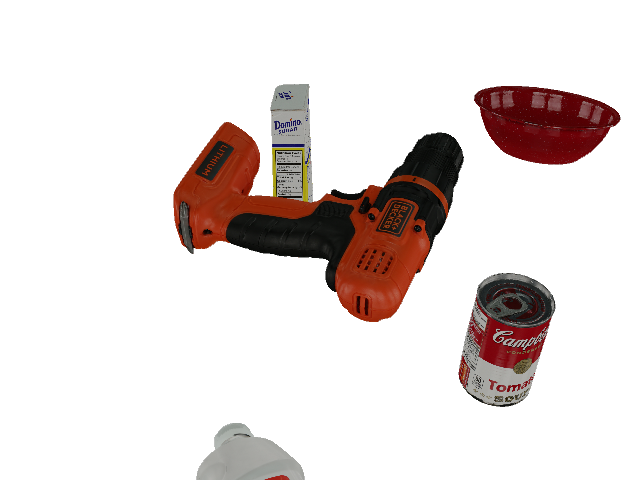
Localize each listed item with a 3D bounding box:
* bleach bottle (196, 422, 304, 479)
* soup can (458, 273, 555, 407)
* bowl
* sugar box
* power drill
[{"bbox_3d":[-0.043,0.215,0.718,0.102,0.068,0.251,-11,32,-11],"label":"bleach bottle"},{"bbox_3d":[0.163,0.089,0.947,0.068,0.102,0.068,4,38,-3],"label":"soup can"},{"bbox_3d":[0.248,-0.126,1.194,0.162,0.055,0.162,5,24,-2],"label":"bowl"},{"bbox_3d":[-0.033,-0.084,1.235,0.048,0.176,0.093,-2,25,3],"label":"sugar box"},{"bbox_3d":[0.000,-0.033,0.791,0.188,0.057,0.184,13,45,18],"label":"power drill"}]
